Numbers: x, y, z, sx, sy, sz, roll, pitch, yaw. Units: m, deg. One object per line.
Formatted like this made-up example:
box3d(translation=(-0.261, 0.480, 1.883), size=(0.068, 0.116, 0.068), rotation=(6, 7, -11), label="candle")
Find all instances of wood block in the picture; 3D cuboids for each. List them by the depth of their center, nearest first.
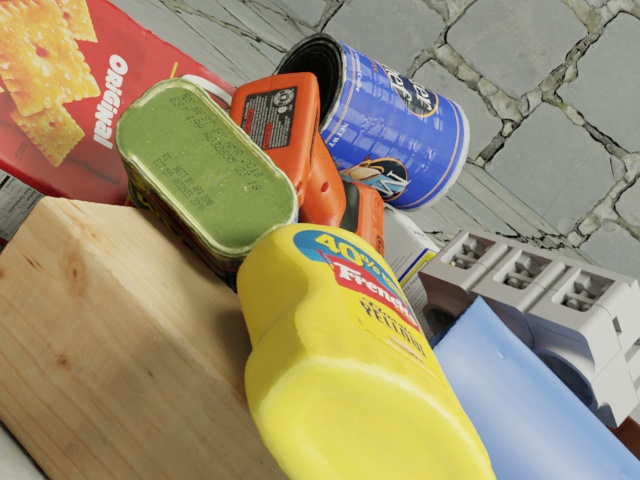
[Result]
box3d(translation=(-0.056, 0.082, 0.467), size=(0.206, 0.090, 0.090), rotation=(42, 15, 20), label="wood block")

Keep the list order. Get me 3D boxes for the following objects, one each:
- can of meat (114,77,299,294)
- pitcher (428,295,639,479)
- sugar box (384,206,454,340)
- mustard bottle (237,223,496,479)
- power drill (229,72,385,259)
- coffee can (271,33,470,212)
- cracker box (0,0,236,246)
box3d(translation=(-0.055, -0.024, 0.542), size=(0.102, 0.057, 0.084), rotation=(46, -12, 9), label="can of meat")
box3d(translation=(0.126, 0.164, 0.620), size=(0.243, 0.149, 0.145), rotation=(43, -1, 7), label="pitcher")
box3d(translation=(0.085, 0.061, 0.879), size=(0.048, 0.093, 0.176), rotation=(25, 19, -46), label="sugar box")
box3d(translation=(0.009, 0.040, 0.450), size=(0.096, 0.058, 0.191), rotation=(36, 12, -18), label="mustard bottle")
box3d(translation=(-0.005, 0.001, 0.687), size=(0.187, 0.057, 0.184), rotation=(62, 24, -49), label="power drill")
box3d(translation=(0.036, -0.092, 0.861), size=(0.140, 0.103, 0.103), rotation=(21, 21, -36), label="coffee can")
box3d(translation=(-0.152, -0.073, 0.630), size=(0.213, 0.072, 0.164), rotation=(32, 43, -22), label="cracker box")
